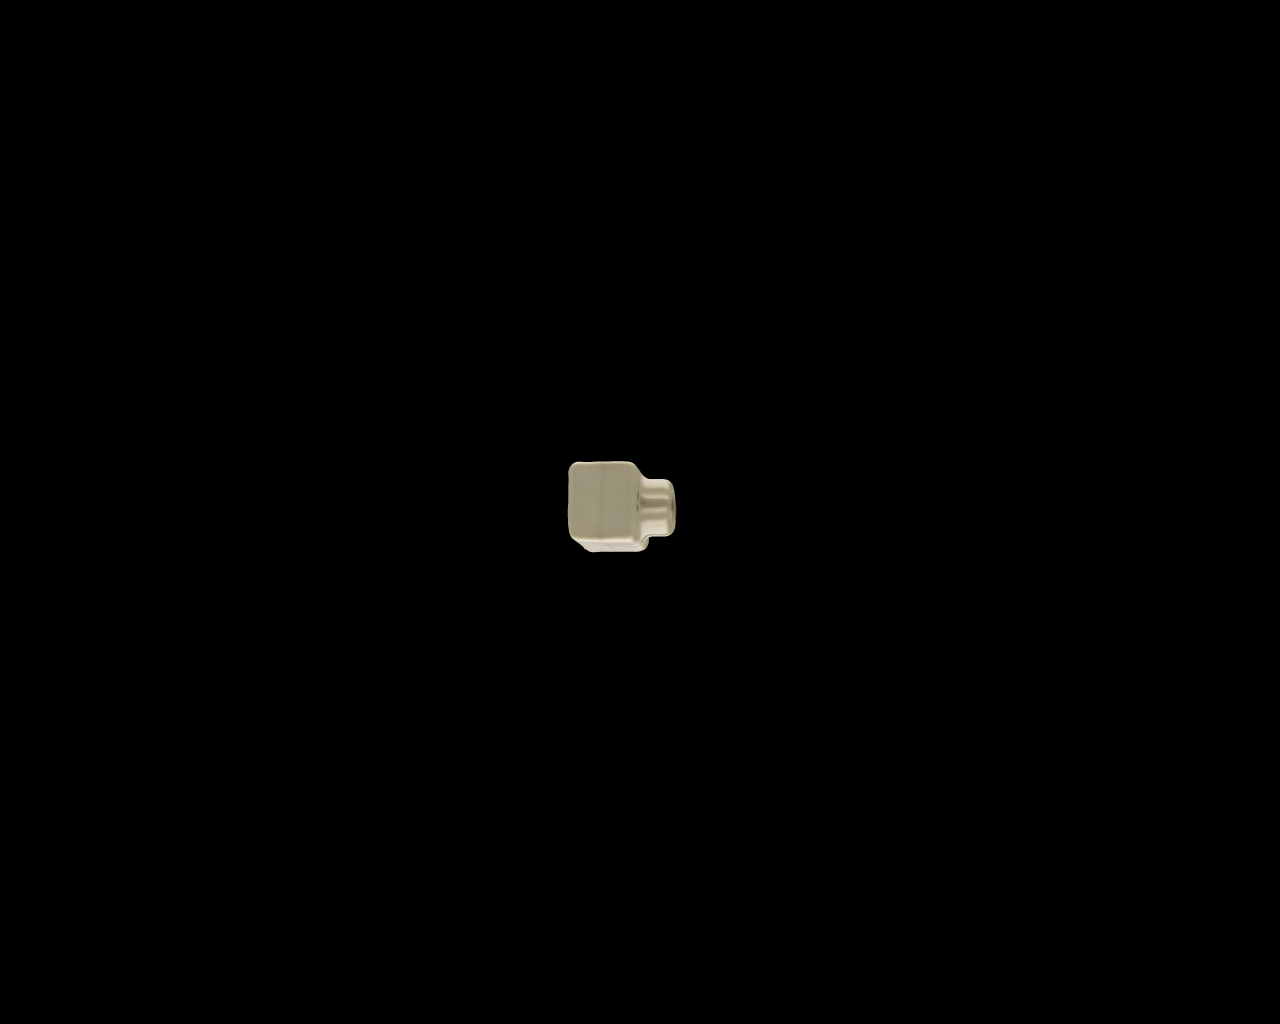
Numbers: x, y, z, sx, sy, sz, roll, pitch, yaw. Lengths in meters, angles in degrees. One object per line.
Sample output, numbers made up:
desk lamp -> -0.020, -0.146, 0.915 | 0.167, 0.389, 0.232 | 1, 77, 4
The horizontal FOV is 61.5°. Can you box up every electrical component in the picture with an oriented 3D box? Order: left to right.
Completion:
electrical component -> 0.001, -0.003, 0.650 | 0.077, 0.047, 0.065 | -1, -9, 7
